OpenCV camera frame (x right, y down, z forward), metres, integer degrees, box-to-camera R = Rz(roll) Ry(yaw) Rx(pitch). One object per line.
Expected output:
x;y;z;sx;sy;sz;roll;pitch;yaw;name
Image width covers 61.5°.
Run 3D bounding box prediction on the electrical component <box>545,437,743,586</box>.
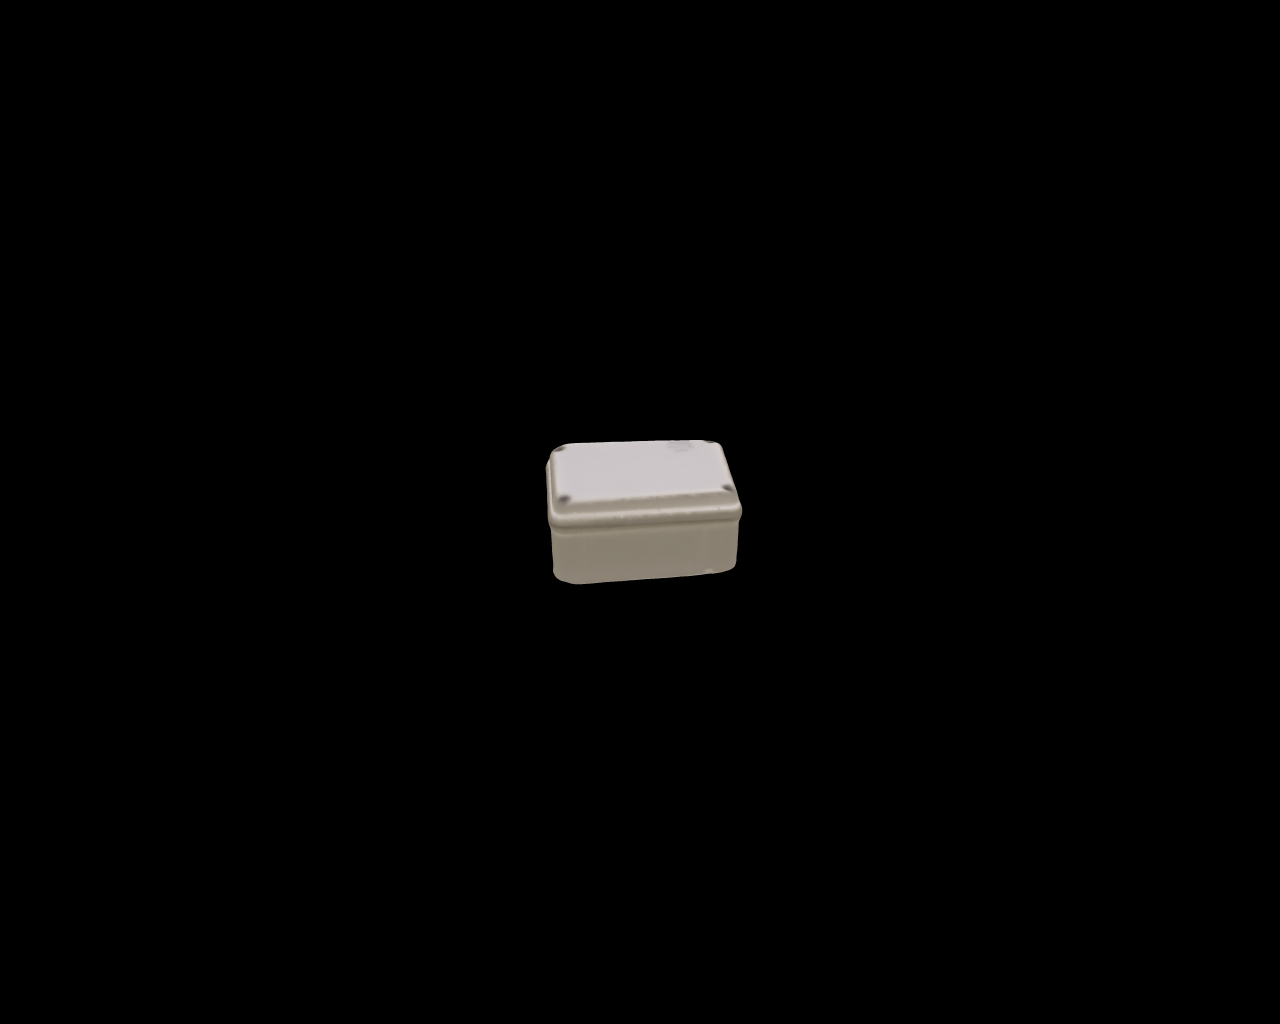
0.001;-0.003;0.650;0.113;0.057;0.078;-3;32;-5;electrical component
